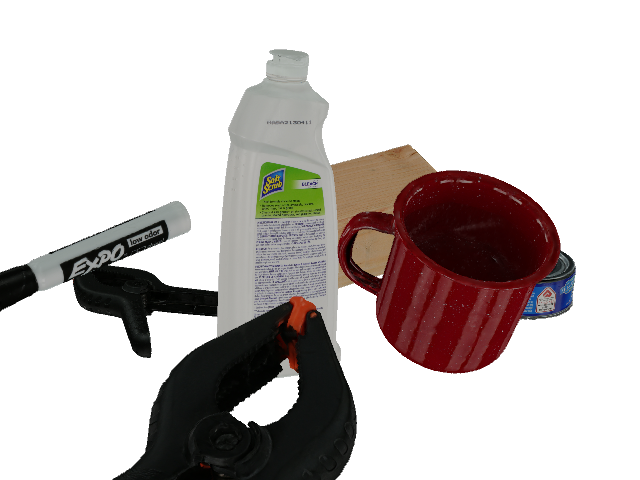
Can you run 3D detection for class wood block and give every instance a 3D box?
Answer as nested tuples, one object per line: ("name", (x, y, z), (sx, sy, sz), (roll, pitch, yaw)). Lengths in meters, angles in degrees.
("wood block", (0.019, -0.015, 1.071), (0.205, 0.090, 0.091), (-16, 41, -22))

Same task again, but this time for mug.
("mug", (0.066, 0.018, 0.604), (0.117, 0.082, 0.093), (14, 43, 0))

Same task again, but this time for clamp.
("clamp", (-0.027, 0.091, 0.387), (0.120, 0.039, 0.171), (24, 49, 17))
("clamp", (-0.193, 0.065, 1.111), (0.210, 0.036, 0.164), (16, 20, 29))

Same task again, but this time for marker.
("marker", (-0.124, 0.008, 0.567), (0.120, 0.020, 0.020), (-25, 13, -31))

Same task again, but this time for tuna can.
("tuna can", (0.161, 0.030, 0.859), (0.086, 0.034, 0.086), (1, 22, -1))

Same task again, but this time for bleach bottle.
("bleach bottle", (-0.026, -0.020, 0.827), (0.102, 0.251, 0.068), (-5, 21, -28))
